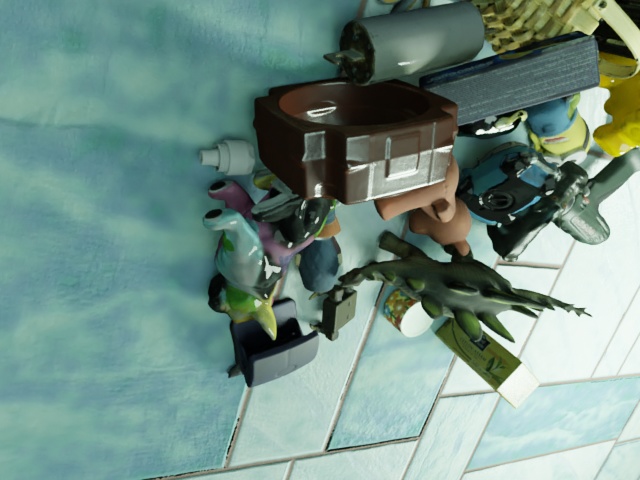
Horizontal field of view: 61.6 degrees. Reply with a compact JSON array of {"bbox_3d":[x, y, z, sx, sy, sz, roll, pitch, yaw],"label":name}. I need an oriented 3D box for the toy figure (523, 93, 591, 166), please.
[{"bbox_3d":[0.382,-0.192,0.864,0.089,0.082,0.180,-51,125,-7],"label":"toy figure"}]

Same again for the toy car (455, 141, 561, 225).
[{"bbox_3d":[0.288,-0.101,0.838,0.109,0.103,0.161,26,144,-15],"label":"toy car"}]

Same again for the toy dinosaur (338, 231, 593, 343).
[{"bbox_3d":[0.239,0.080,0.851,0.471,0.199,0.105,4,116,-30],"label":"toy dinosaur"}]

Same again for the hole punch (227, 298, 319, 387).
[{"bbox_3d":[-0.063,0.164,0.791,0.142,0.092,0.115,-21,127,-23],"label":"hole punch"}]

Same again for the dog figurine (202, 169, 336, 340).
[{"bbox_3d":[-0.064,0.024,0.697,0.192,0.109,0.218,-14,127,-3],"label":"dog figurine"}]

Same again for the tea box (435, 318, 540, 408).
[{"bbox_3d":[0.300,0.212,0.973,0.068,0.170,0.098,-48,130,0],"label":"tea box"}]

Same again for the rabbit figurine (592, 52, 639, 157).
[{"bbox_3d":[0.489,-0.241,0.838,0.162,0.122,0.173,-39,84,5],"label":"rabbit figurine"}]

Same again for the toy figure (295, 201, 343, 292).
[{"bbox_3d":[-0.003,-0.002,0.756,0.064,0.058,0.154,-13,116,-30],"label":"toy figure"}]

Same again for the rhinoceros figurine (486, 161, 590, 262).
[{"bbox_3d":[0.351,-0.049,0.877,0.073,0.112,0.190,34,118,-5],"label":"rhinoceros figurine"}]

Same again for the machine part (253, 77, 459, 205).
[{"bbox_3d":[0.039,-0.122,0.623,0.201,0.202,0.087,-16,125,-23],"label":"machine part"}]

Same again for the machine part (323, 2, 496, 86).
[{"bbox_3d":[0.114,-0.242,0.660,0.243,0.079,0.079,-19,123,-22],"label":"machine part"}]

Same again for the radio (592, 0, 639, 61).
[{"bbox_3d":[0.457,-0.323,0.745,0.073,0.230,0.130,-24,129,-17],"label":"radio"}]

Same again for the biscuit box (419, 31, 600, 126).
[{"bbox_3d":[0.226,-0.194,0.661,0.203,0.059,0.062,-13,115,14],"label":"biscuit box"}]

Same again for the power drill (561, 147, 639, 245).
[{"bbox_3d":[0.495,-0.107,0.974,0.231,0.086,0.207,40,87,-31],"label":"power drill"}]

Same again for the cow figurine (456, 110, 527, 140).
[{"bbox_3d":[0.200,-0.170,0.758,0.167,0.098,0.068,-12,124,-17],"label":"cow figurine"}]

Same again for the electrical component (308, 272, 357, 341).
[{"bbox_3d":[0.020,0.104,0.835,0.078,0.045,0.102,-37,137,-45],"label":"electrical component"}]

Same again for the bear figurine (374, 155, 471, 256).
[{"bbox_3d":[0.151,-0.052,0.787,0.132,0.120,0.195,-14,147,9],"label":"bear figurine"}]
